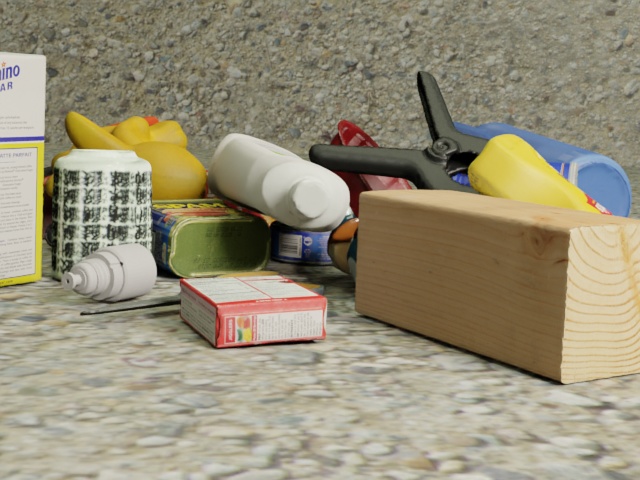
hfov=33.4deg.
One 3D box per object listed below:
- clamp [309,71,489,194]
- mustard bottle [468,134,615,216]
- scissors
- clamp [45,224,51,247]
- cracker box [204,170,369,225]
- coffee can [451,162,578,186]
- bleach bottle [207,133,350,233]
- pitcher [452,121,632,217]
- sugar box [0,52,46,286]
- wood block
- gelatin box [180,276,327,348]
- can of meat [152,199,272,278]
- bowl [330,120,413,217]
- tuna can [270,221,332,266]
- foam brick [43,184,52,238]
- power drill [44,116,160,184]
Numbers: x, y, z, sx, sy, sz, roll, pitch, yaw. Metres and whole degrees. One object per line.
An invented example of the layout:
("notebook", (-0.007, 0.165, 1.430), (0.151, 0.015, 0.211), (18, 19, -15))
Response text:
("clamp", (0.117, -0.083, 1.006), (0.210, 0.036, 0.164), (29, 58, 28))
("mustard bottle", (0.211, -0.008, 0.863), (0.192, 0.058, 0.096), (43, 10, 24))
("scissors", (-0.069, 0.042, 0.759), (0.096, 0.016, 0.201), (6, 8, 26))
("clamp", (-0.173, -0.006, 0.998), (0.171, 0.039, 0.120), (6, -3, -30))
("cracker box", (-0.068, -0.046, 1.215), (0.213, 0.072, 0.164), (-2, 8, -26))
("coffee can", (0.177, -0.028, 1.042), (0.140, 0.103, 0.102), (4, 8, 15))
("bleach bottle", (-0.036, -0.047, 0.920), (0.102, 0.068, 0.251), (19, 3, -12))
("pitcher", (0.248, -0.068, 1.258), (0.149, 0.145, 0.243), (-8, 13, -17))
("sugar box", (-0.255, -0.053, 0.798), (0.048, 0.176, 0.093), (9, 11, 37))
("wood block", (0.118, 0.021, 0.699), (0.090, 0.091, 0.206), (-2, 9, -33))
("gelatin box", (-0.046, 0.045, 0.693), (0.073, 0.030, 0.089), (-2, 9, -23))
("can of meat", (-0.104, -0.001, 0.926), (0.101, 0.057, 0.084), (-3, 12, -33))
("bowl", (0.051, -0.046, 1.117), (0.055, 0.162, 0.162), (-36, -5, 18))
("tuna can", (-0.007, 0.001, 1.020), (0.086, 0.034, 0.086), (3, 8, -1))
("foam brick", (-0.306, -0.029, 1.080), (0.078, 0.053, 0.051), (0, 8, -29))
("power drill", (-0.273, -0.075, 1.196), (0.188, 0.057, 0.184), (-20, 4, 32))
